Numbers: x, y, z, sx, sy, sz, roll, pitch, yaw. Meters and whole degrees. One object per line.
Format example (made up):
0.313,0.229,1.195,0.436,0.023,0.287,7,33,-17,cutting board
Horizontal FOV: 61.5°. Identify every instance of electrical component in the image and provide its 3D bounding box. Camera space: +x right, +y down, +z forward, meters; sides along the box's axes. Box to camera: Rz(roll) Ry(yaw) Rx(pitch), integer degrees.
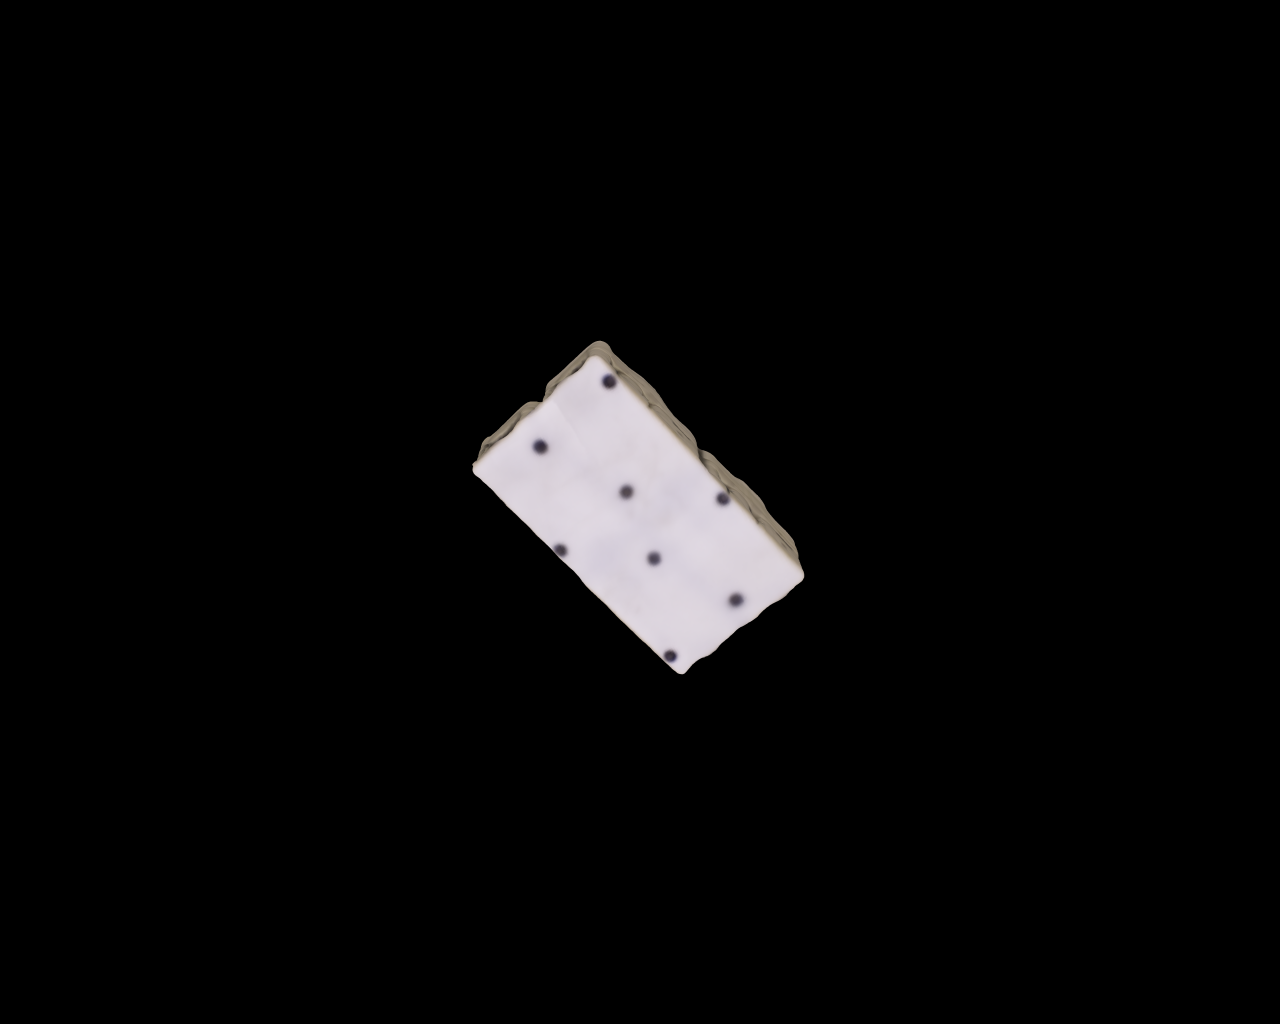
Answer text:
0.001,-0.003,0.650,0.105,0.186,0.060,-41,15,14,electrical component
